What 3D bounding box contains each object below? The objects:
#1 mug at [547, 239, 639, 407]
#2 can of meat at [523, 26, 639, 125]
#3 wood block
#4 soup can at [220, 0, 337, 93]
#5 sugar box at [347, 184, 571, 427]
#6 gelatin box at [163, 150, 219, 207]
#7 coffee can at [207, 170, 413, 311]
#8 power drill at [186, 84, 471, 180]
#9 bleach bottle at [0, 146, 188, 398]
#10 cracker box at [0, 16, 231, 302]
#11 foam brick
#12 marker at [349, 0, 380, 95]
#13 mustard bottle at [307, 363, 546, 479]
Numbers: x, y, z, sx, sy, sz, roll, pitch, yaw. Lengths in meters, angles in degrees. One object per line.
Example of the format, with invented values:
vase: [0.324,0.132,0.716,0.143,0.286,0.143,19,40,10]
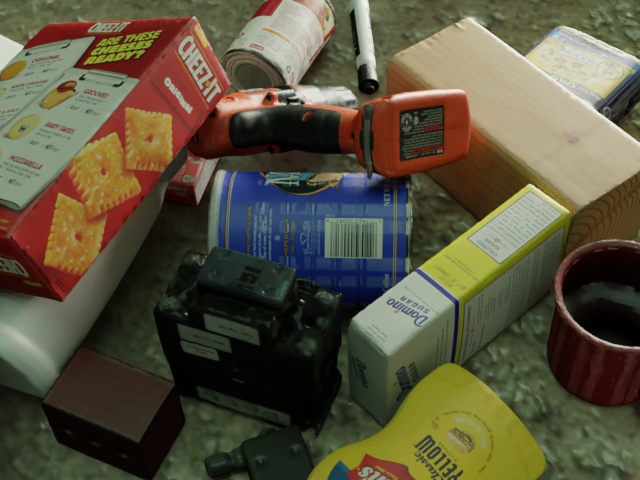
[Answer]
mug: [0.207,0.068,0.724,0.093,0.081,0.117,-26,54,-18]
can of meat: [0.212,-0.128,0.901,0.102,0.057,0.083,33,57,25]
wood block: [0.150,-0.074,0.838,0.090,0.090,0.206,-30,55,-22]
soup can: [-0.037,-0.171,0.938,0.068,0.068,0.102,19,55,17]
sugar box: [0.096,0.045,0.741,0.176,0.093,0.048,-33,56,-23]
gelatin box: [-0.124,-0.072,0.886,0.073,0.030,0.089,11,52,12]
coffee can: [-0.005,0.001,0.774,0.140,0.103,0.103,1,51,3]
power drill: [0.017,-0.088,0.810,0.188,0.057,0.184,8,18,41]
bleach bottle: [-0.166,-0.009,0.783,0.103,0.068,0.250,7,54,42]
cracker box: [-0.186,-0.064,0.751,0.164,0.072,0.213,7,50,37]
foam brick: [-0.138,0.116,0.719,0.078,0.053,0.051,18,54,17]
marker: [0.040,-0.177,0.971,0.020,0.020,0.121,-4,51,-1]
mustard bottle: [0.044,0.165,0.662,0.191,0.058,0.096,-34,71,-25]
